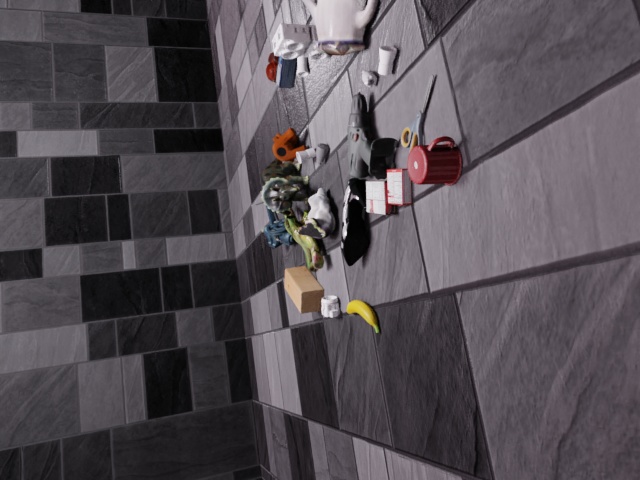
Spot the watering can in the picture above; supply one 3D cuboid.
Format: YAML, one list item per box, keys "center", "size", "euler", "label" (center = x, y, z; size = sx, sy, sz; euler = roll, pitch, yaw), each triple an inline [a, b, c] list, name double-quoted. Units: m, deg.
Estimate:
- center: [0.028, -0.635, 1.447]
  size: [0.350, 0.105, 0.221]
  euler: [18, 113, 43]
  label: "watering can"

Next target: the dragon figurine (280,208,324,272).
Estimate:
- center: [-0.067, 0.005, 1.938]
  size: [0.414, 0.122, 0.240]
  euler: [-143, 43, -69]
  label: "dragon figurine"

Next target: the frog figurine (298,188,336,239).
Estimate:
- center: [0.005, -0.088, 1.748]
  size: [0.134, 0.123, 0.163]
  euler: [102, -168, -57]
  label: "frog figurine"
